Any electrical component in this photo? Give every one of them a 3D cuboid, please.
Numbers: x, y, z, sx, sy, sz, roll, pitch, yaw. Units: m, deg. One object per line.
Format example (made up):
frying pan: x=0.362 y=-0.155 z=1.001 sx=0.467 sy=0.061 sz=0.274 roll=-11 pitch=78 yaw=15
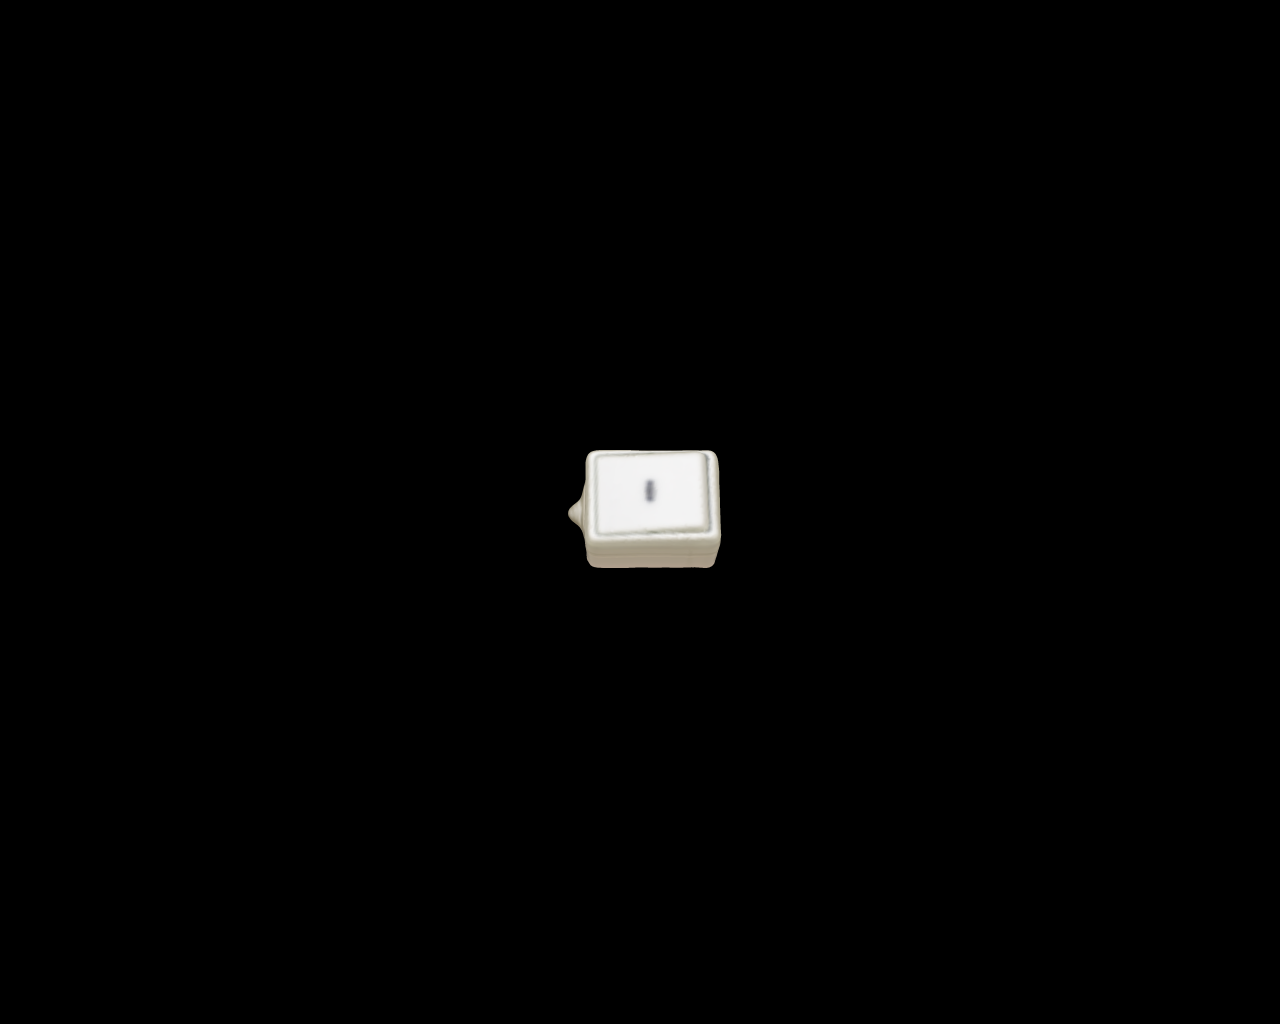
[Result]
electrical component: x=0.001 y=-0.003 z=0.650 sx=0.096 sy=0.062 sz=0.061 roll=0 pitch=-21 yaw=0
